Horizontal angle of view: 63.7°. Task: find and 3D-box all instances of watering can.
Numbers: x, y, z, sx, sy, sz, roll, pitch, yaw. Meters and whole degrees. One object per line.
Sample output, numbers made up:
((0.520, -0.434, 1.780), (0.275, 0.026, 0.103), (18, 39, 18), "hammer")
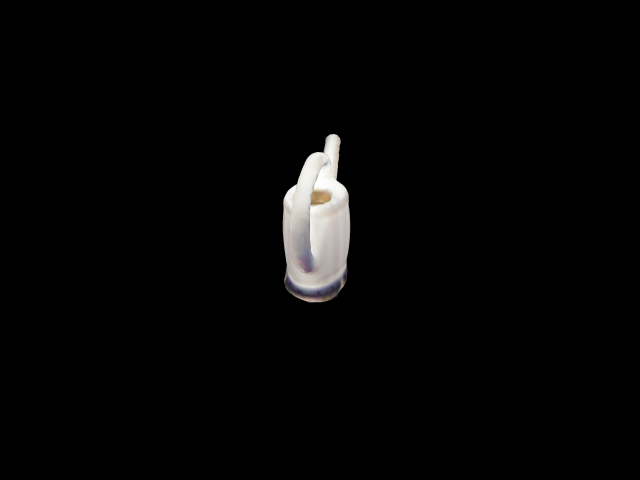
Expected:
((0.003, -0.043, 0.850), (0.104, 0.220, 0.354), (4, 25, 9), "watering can")
